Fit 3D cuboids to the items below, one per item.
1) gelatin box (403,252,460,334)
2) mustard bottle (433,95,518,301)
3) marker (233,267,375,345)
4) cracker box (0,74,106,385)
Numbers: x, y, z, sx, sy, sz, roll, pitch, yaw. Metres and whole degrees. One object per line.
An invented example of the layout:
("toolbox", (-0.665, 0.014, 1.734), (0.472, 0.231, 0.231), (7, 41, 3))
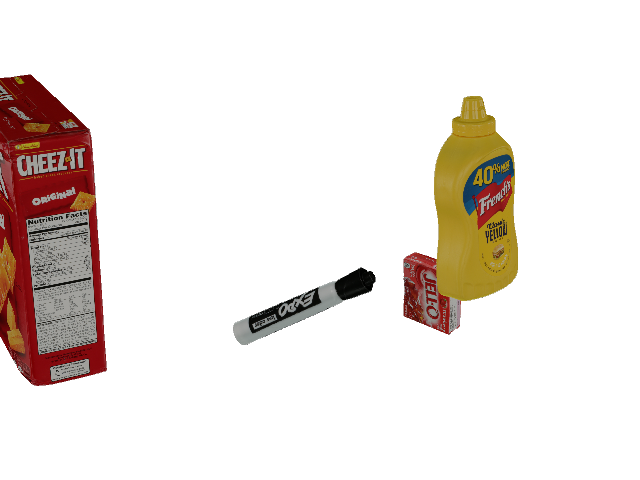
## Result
("gelatin box", (0.142, 0.067, 1.361), (0.073, 0.089, 0.030), (21, 35, 37))
("mustard bottle", (0.150, -0.044, 1.033), (0.096, 0.192, 0.058), (-21, 25, -38))
("marker", (-0.012, 0.049, 0.793), (0.121, 0.020, 0.020), (-25, -11, 25))
("cracker box", (-0.241, -0.011, 0.884), (0.072, 0.214, 0.164), (-12, 28, -27))
